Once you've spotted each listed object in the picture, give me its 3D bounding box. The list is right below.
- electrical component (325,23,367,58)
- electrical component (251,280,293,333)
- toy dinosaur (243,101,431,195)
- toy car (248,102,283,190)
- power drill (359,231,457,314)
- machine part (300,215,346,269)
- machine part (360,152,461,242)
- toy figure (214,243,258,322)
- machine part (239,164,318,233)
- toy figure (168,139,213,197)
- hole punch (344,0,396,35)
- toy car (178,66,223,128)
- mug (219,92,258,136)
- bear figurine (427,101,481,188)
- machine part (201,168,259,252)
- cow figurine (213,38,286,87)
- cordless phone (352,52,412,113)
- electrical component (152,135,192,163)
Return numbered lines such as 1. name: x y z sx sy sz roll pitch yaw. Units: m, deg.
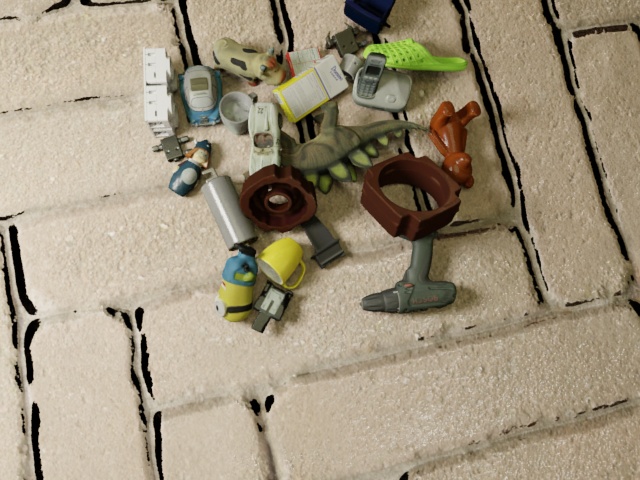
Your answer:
1. electrical component: 0.064 -0.525 1.415 0.102 0.045 0.078 -35 112 -8
2. electrical component: -0.118 0.161 1.256 0.075 0.047 0.119 24 78 1
3. toy dinosaur: 0.034 -0.229 1.325 0.472 0.105 0.198 -24 89 0
4. toy car: -0.127 -0.218 1.256 0.074 0.056 0.201 3 100 15
5. power drill: 0.211 0.072 1.289 0.232 0.086 0.207 3 74 -4
6. machine part: -0.003 -0.004 1.306 0.084 0.039 0.139 -30 84 -5
7. machine part: 0.214 -0.104 1.278 0.201 0.087 0.201 -25 58 -27
8. toy figure: -0.184 0.101 1.224 0.089 0.082 0.180 18 98 -1
9. machine part: -0.097 -0.096 1.250 0.179 0.179 0.056 0 44 -5
10. toy figure: -0.308 -0.177 1.304 0.058 0.064 0.154 25 79 32
11. hole punch: 0.120 -0.589 1.393 0.142 0.115 0.092 28 71 -1
12. toy car: -0.295 -0.365 1.320 0.109 0.103 0.161 -6 77 -5
13. mug: -0.196 -0.310 1.315 0.081 0.107 0.109 36 73 1
14. bear figurine: 0.340 -0.230 1.337 0.120 0.132 0.196 -4 72 -21
15. machine part: -0.215 -0.063 1.279 0.079 0.079 0.243 -24 81 -9
16. cow figurine: -0.174 -0.441 1.333 0.195 0.127 0.085 25 81 2
17. cordless phone: 0.163 -0.400 1.326 0.147 0.184 0.088 10 74 -3
18. electrical component: -0.364 -0.223 1.325 0.094 0.021 0.063 -19 81 -9
